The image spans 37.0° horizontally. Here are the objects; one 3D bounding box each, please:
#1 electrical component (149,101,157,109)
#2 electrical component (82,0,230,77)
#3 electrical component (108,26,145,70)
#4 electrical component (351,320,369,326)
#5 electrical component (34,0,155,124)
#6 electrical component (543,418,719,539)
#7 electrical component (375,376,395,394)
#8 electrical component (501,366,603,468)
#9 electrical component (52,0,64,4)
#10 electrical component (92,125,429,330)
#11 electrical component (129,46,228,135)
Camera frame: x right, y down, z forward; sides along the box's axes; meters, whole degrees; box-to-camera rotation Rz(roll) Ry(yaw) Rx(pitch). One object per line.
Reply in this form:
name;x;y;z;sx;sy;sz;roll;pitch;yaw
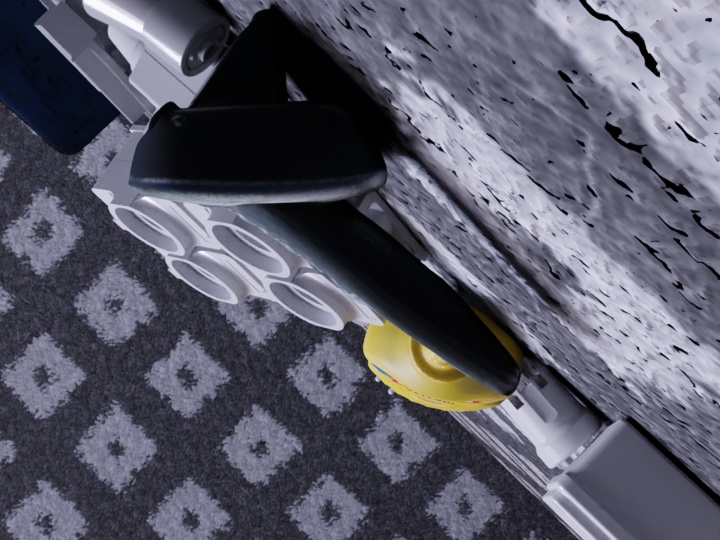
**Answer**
electrical component;-0.116;-0.116;0.798;0.079;0.043;0.077;44;176;-4
electrical component;-0.096;-0.124;0.522;0.065;0.044;0.044;38;175;12
electrical component;-0.145;-0.154;0.734;0.046;0.040;0.040;49;178;23
electrical component;0.000;0.000;0.729;0.057;0.058;0.078;48;175;-17
electrical component;-0.186;-0.168;0.817;0.079;0.063;0.121;44;176;15
electrical component;0.155;0.136;0.565;0.109;0.056;0.108;43;176;14
electrical component;0.044;0.069;0.882;0.138;0.073;0.052;41;175;43
electrical component;0.109;0.083;0.614;0.046;0.040;0.040;49;177;11
electrical component;-0.246;-0.240;0.819;0.077;0.044;0.079;47;175;-36
electrical component;-0.067;-0.026;0.649;0.186;0.060;0.105;11;153;44
electrical component;-0.090;-0.080;0.571;0.066;0.076;0.047;42;-162;30
